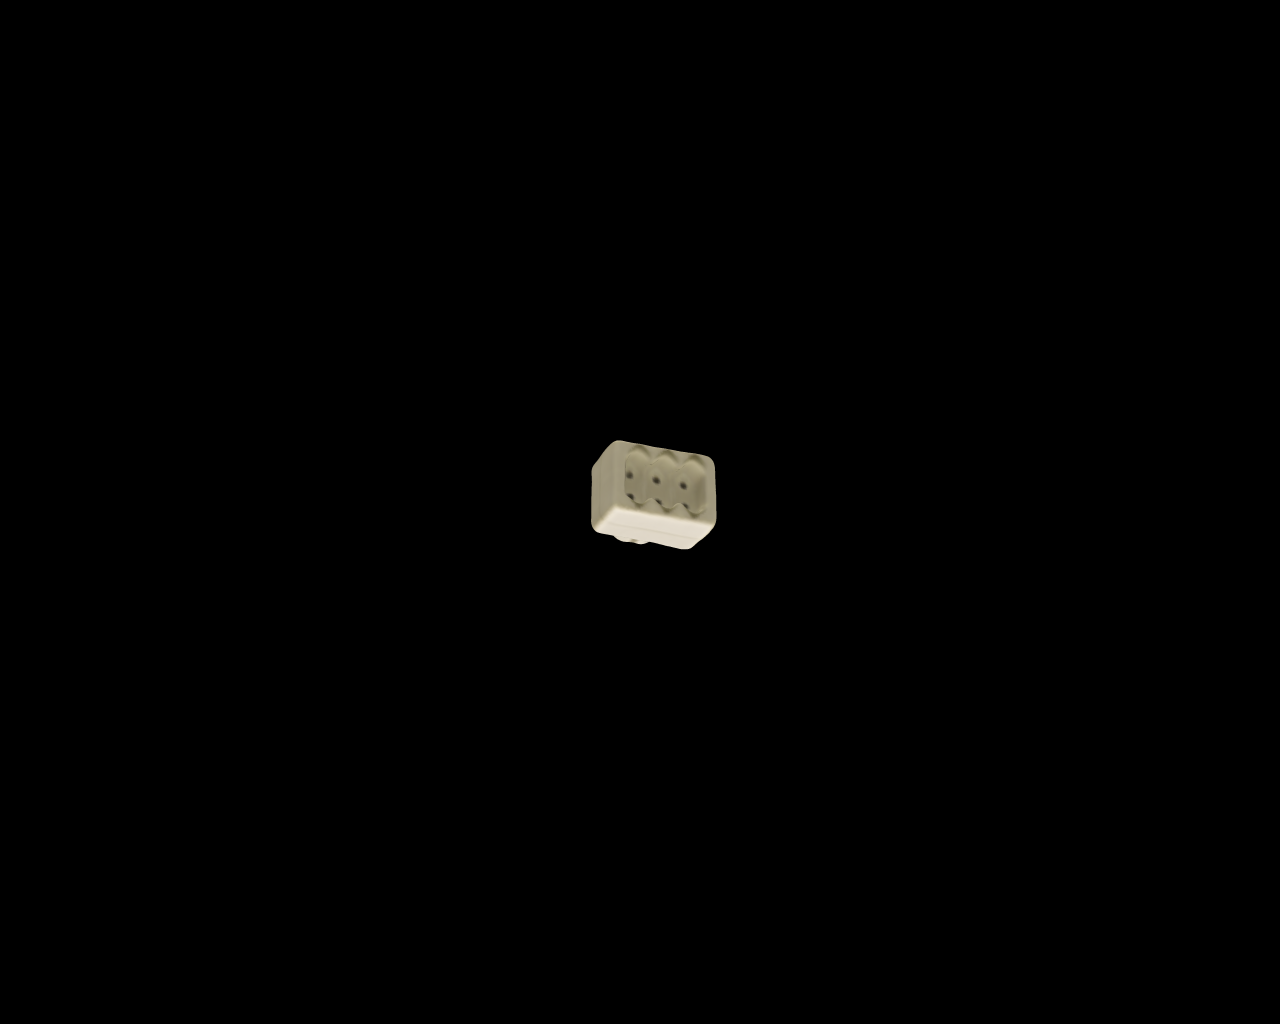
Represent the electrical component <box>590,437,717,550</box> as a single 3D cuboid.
[{"bbox_3d":[0.001,-0.003,0.650,0.066,0.047,0.076,10,-28,-20],"label":"electrical component"}]
